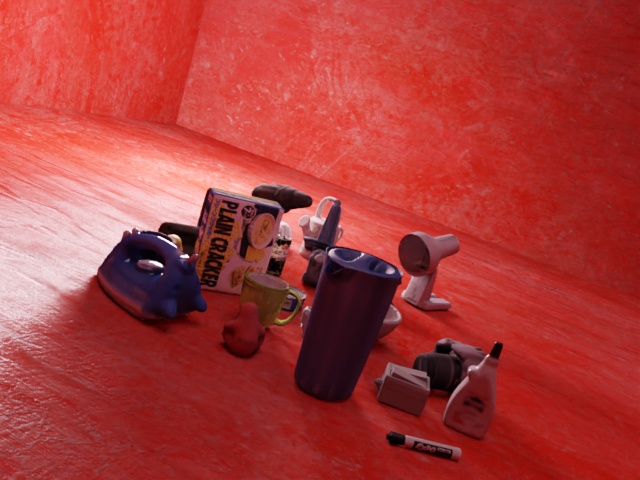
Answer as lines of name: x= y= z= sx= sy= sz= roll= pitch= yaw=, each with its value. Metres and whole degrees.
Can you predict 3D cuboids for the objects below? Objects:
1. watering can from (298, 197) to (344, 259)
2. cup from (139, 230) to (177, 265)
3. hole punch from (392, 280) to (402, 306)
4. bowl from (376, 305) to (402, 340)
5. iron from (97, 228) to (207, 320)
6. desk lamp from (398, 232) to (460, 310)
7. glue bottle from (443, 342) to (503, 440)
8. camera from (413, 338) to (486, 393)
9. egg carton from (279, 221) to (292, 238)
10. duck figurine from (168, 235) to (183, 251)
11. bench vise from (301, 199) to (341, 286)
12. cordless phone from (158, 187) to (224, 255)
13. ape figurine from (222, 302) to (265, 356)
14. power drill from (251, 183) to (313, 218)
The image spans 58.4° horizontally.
watering can: x=0.009 y=-0.035 z=1.724 sx=0.100 sy=0.194 sz=0.173 roll=23 pitch=15 yaw=21
cup: x=-0.346 y=0.042 z=1.176 sx=0.092 sy=0.095 sz=0.117 roll=10 pitch=16 yaw=-31
hole punch: x=0.155 y=0.119 z=1.522 sx=0.101 sy=0.091 sz=0.108 roll=15 pitch=14 yaw=-12
bowl: x=0.091 y=0.173 z=1.260 sx=0.167 sy=0.075 sz=0.167 roll=17 pitch=14 yaw=-4
iron: x=-0.324 y=0.049 z=1.075 sx=0.257 sy=0.141 sz=0.119 roll=25 pitch=15 yaw=27
desk lamp: x=0.301 y=0.081 z=1.598 sx=0.204 sy=0.213 sz=0.117 roll=5 pitch=19 yaw=-43
glue bottle: x=0.274 y=0.251 z=0.979 sx=0.078 sy=0.173 sz=0.037 roll=20 pitch=14 yaw=9
camera: x=0.251 y=0.245 z=1.126 sx=0.137 sy=0.101 sz=0.143 roll=13 pitch=14 yaw=-20
egg carton: x=-0.162 y=-0.032 z=1.757 sx=0.150 sy=0.069 sz=0.107 roll=23 pitch=14 yaw=21
duck figurine: x=-0.331 y=0.029 z=1.266 sx=0.078 sy=0.086 sz=0.104 roll=14 pitch=14 yaw=-16
bench vise: x=0.025 y=0.008 z=1.518 sx=0.122 sy=0.220 sz=0.207 roll=13 pitch=14 yaw=-18
cordless phone: x=-0.308 y=-0.050 z=1.396 sx=0.148 sy=0.185 sz=0.094 roll=11 pitch=15 yaw=-27
ape figurine: x=-0.131 y=0.153 z=1.017 sx=0.078 sy=0.092 sz=0.076 roll=16 pitch=14 yaw=-9
power drill: x=-0.123 y=-0.061 z=1.625 sx=0.076 sy=0.208 sz=0.228 roll=3 pitch=20 yaw=-46
